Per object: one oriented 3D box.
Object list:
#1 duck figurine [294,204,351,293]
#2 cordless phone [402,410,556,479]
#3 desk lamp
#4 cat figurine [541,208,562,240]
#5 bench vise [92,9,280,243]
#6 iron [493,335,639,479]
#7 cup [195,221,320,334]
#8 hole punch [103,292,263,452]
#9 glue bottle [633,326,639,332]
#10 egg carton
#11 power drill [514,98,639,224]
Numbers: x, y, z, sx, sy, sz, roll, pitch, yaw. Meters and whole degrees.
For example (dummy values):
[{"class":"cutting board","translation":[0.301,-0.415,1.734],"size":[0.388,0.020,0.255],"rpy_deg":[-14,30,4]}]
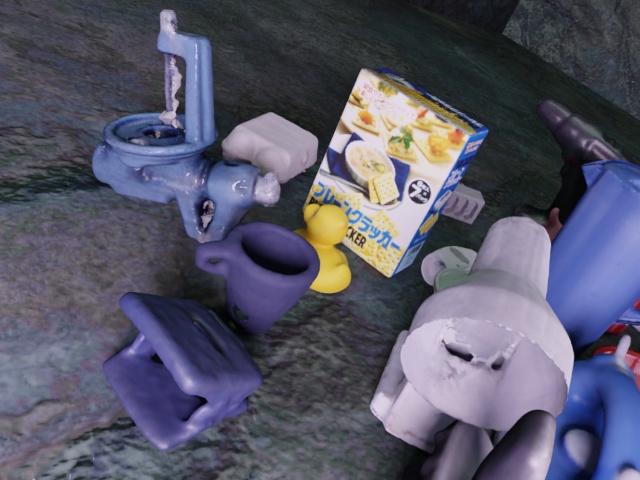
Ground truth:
[{"class":"duck figurine","translation":[0.006,0.002,0.667],"size":[0.078,0.086,0.104],"rpy_deg":[-3,41,-38]},{"class":"cordless phone","translation":[0.120,0.170,0.401],"size":[0.094,0.185,0.148],"rpy_deg":[30,32,9]},{"class":"desk lamp","translation":[0.127,0.091,0.497],"size":[0.118,0.213,0.203],"rpy_deg":[28,31,5]},{"class":"cat figurine","translation":[0.429,-0.017,0.960],"size":[0.128,0.117,0.067],"rpy_deg":[17,32,-12]},{"class":"bench vise","translation":[-0.132,-0.120,0.625],"size":[0.208,0.219,0.121],"rpy_deg":[17,32,-13]},{"class":"iron","translation":[0.230,0.191,0.489],"size":[0.118,0.141,0.259],"rpy_deg":[29,32,7]},{"class":"cup","translation":[-0.068,0.042,0.547],"size":[0.118,0.095,0.091],"rpy_deg":[6,36,-28]},{"class":"hole punch","translation":[-0.104,0.089,0.456],"size":[0.101,0.091,0.108],"rpy_deg":[-15,49,-47]},{"class":"glue bottle","translation":[0.533,0.077,0.839],"size":[0.037,0.173,0.078],"rpy_deg":[-11,46,-44]},{"class":"egg carton","translation":[-0.069,-0.127,0.823],"size":[0.107,0.069,0.150],"rpy_deg":[30,32,9]},{"class":"power drill","translation":[0.441,-0.110,1.019],"size":[0.229,0.208,0.076],"rpy_deg":[35,33,16]}]
